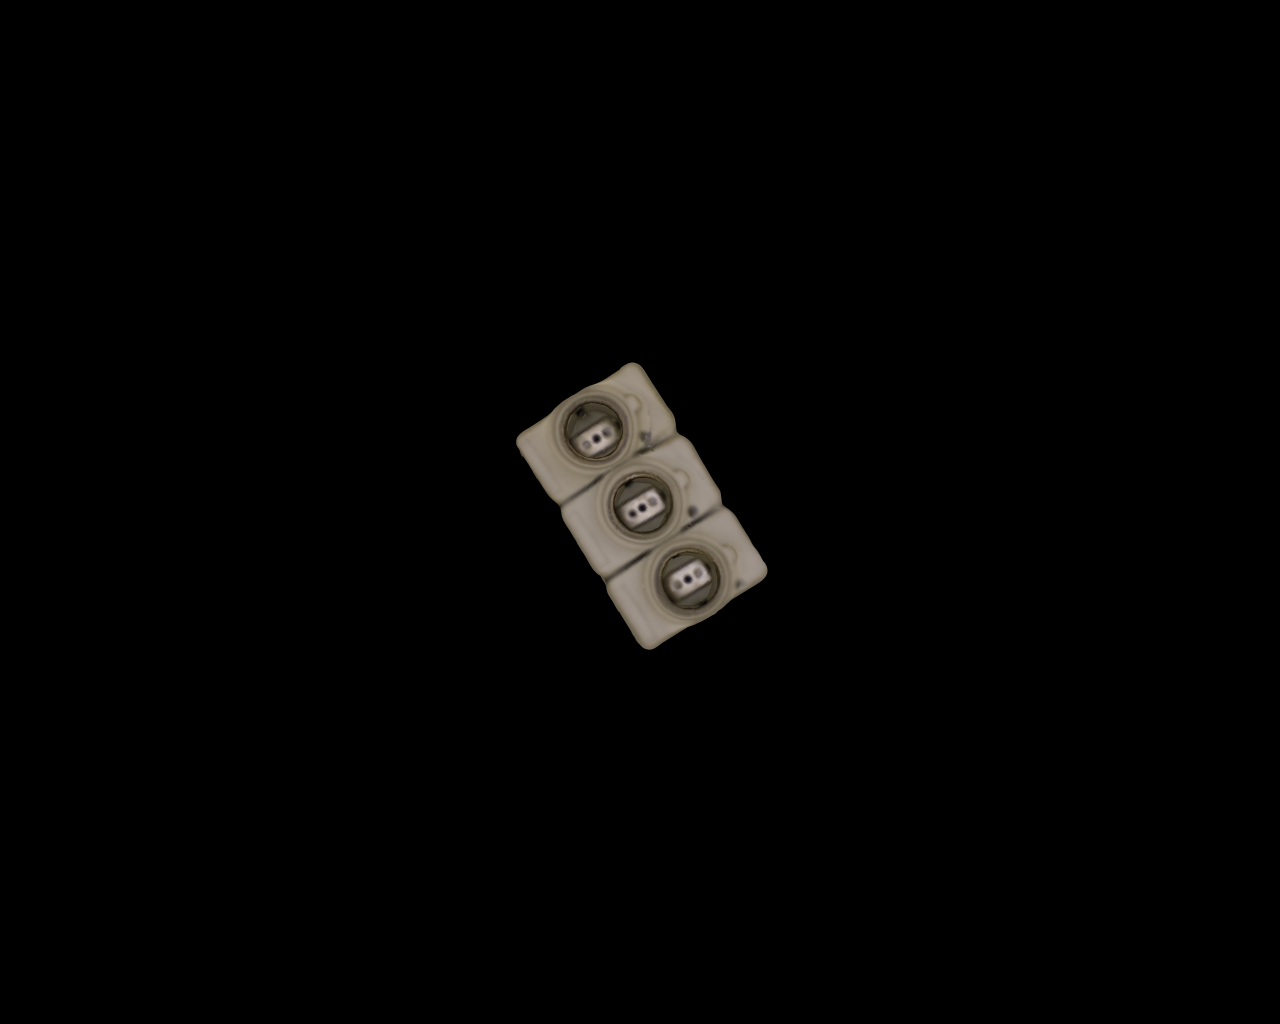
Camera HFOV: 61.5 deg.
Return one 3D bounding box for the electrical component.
[{"bbox_3d":[0.001,-0.003,0.650,0.089,0.150,0.061,-32,-4,-2],"label":"electrical component"}]
